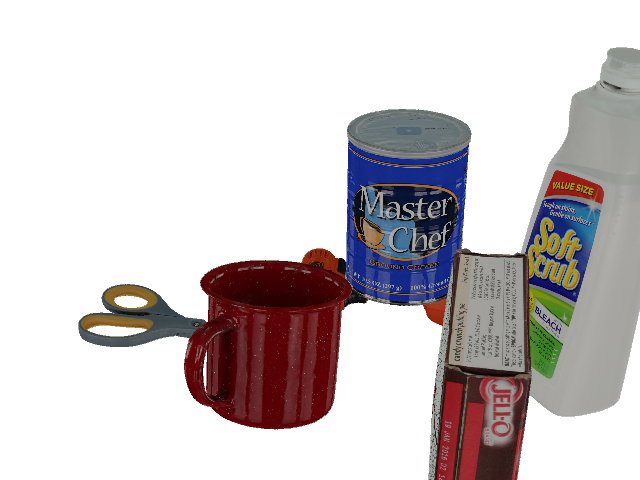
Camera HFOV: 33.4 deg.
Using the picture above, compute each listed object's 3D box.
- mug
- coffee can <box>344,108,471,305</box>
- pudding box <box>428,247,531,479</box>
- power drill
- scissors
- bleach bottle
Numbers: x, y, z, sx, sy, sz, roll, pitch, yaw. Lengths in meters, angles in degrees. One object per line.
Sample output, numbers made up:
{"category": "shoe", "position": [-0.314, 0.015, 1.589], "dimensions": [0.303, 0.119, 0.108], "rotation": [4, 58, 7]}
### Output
{"category": "mug", "position": [-0.037, 0.067, 0.656], "dimensions": [0.093, 0.081, 0.117], "rotation": [16, 21, 36]}
{"category": "coffee can", "position": [0.073, -0.030, 0.912], "dimensions": [0.103, 0.140, 0.103], "rotation": [0, 26, 0]}
{"category": "pudding box", "position": [0.071, 0.067, 0.472], "dimensions": [0.039, 0.090, 0.113], "rotation": [6, 26, 5]}
{"category": "power drill", "position": [0.060, 0.064, 1.241], "dimensions": [0.187, 0.057, 0.184], "rotation": [1, 28, 4]}
{"category": "scissors", "position": [-0.125, 0.072, 1.008], "dimensions": [0.201, 0.016, 0.096], "rotation": [-1, 33, -8]}
{"category": "bleach bottle", "position": [0.178, -0.008, 0.714], "dimensions": [0.068, 0.251, 0.103], "rotation": [-9, 33, -20]}
